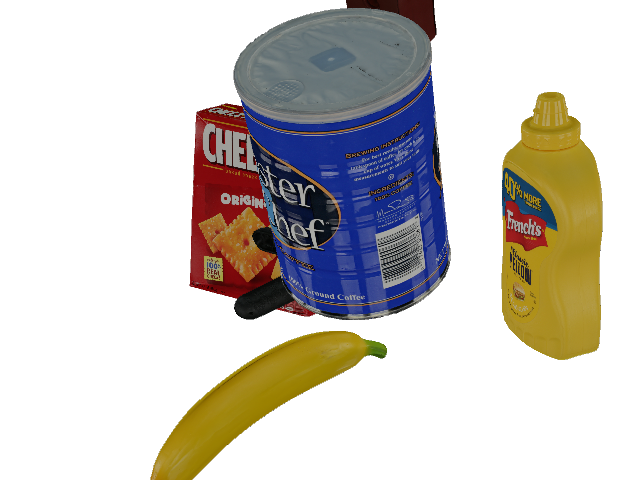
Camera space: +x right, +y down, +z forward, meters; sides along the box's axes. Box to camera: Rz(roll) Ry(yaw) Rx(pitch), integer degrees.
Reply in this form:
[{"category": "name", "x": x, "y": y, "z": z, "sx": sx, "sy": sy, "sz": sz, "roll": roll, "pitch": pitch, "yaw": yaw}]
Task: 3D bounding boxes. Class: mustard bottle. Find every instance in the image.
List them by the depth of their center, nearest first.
[{"category": "mustard bottle", "x": 0.168, "y": -0.015, "z": 0.779, "sx": 0.058, "sy": 0.192, "sz": 0.096, "roll": -12, "pitch": 28, "yaw": -14}]

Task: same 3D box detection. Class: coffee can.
[{"category": "coffee can", "x": 0.016, "y": -0.041, "z": 0.589, "sx": 0.103, "sy": 0.140, "sz": 0.103, "roll": -7, "pitch": 39, "yaw": 6}]

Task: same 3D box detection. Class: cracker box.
[{"category": "cracker box", "x": -0.064, "y": -0.035, "z": 1.215, "sx": 0.164, "sy": 0.214, "sz": 0.072, "roll": 14, "pitch": 22, "yaw": 26}]

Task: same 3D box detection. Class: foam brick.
[{"category": "foam brick", "x": 0.056, "y": -0.185, "z": 0.845, "sx": 0.053, "sy": 0.051, "sz": 0.078, "roll": 24, "pitch": -31, "yaw": 27}]

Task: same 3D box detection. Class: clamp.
[{"category": "clamp", "x": 0.003, "y": 0.026, "z": 0.961, "sx": 0.172, "sy": 0.039, "sz": 0.120, "roll": -4, "pitch": 42, "yaw": 21}]

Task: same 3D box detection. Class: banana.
[{"category": "banana", "x": -0.044, "y": 0.115, "z": 0.747, "sx": 0.198, "sy": 0.069, "sz": 0.037, "roll": -31, "pitch": 41, "yaw": -2}]
